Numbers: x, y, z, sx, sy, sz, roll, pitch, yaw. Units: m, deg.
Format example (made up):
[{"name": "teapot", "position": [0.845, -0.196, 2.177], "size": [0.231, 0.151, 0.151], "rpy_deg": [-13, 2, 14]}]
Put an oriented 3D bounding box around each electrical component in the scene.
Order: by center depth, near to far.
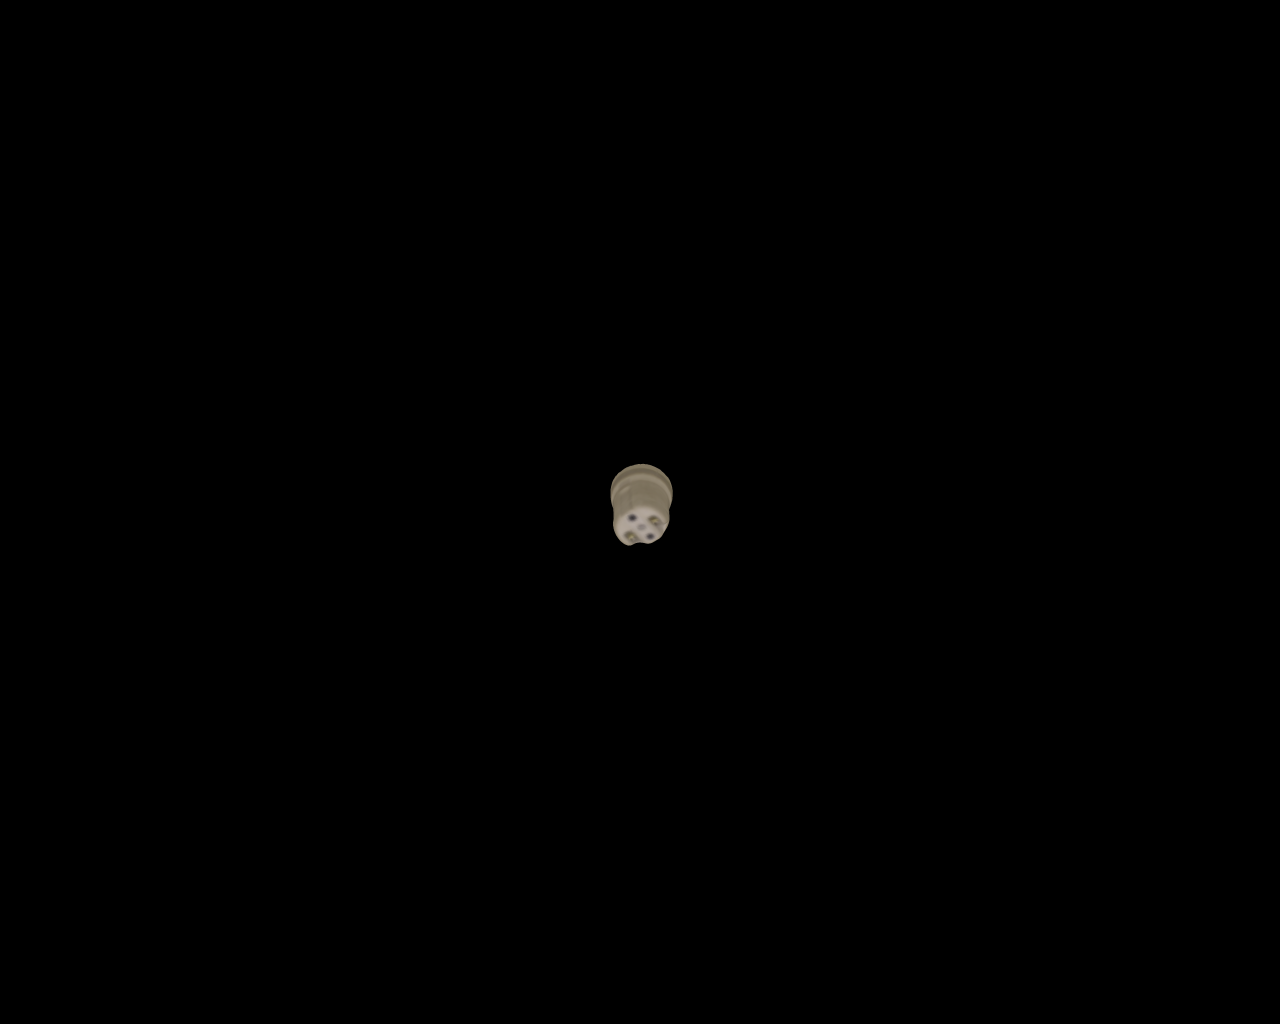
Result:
[{"name": "electrical component", "position": [0.001, -0.003, 0.650], "size": [0.040, 0.040, 0.046], "rpy_deg": [0, 31, 0]}]
